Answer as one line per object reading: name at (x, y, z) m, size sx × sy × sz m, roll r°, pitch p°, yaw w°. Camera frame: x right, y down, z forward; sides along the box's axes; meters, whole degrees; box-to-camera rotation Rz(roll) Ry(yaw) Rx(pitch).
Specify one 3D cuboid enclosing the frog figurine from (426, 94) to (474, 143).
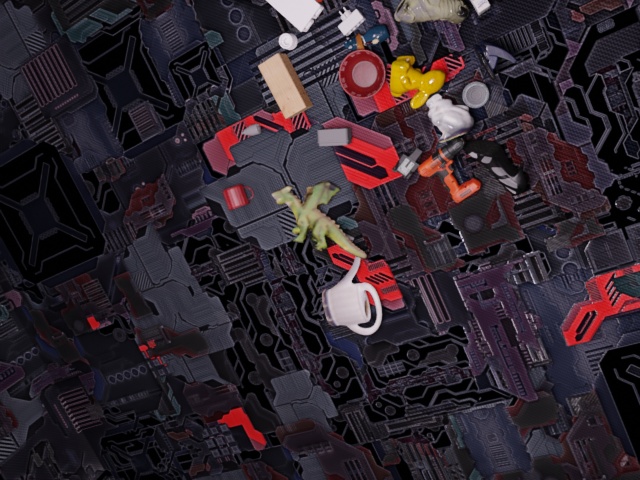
frog figurine at (0.425, -0.410, 1.684) m, size 0.138 × 0.122 × 0.159 m, roll -20°, pitch 91°, yaw -12°

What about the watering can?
watering can at (0.110, 0.206, 1.960) m, size 0.223 × 0.105 × 0.345 m, roll -12°, pitch 101°, yaw 19°

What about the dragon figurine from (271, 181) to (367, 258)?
dragon figurine at (0.006, -0.096, 1.904) m, size 0.411 × 0.123 × 0.241 m, roll 16°, pitch 101°, yaw 17°
